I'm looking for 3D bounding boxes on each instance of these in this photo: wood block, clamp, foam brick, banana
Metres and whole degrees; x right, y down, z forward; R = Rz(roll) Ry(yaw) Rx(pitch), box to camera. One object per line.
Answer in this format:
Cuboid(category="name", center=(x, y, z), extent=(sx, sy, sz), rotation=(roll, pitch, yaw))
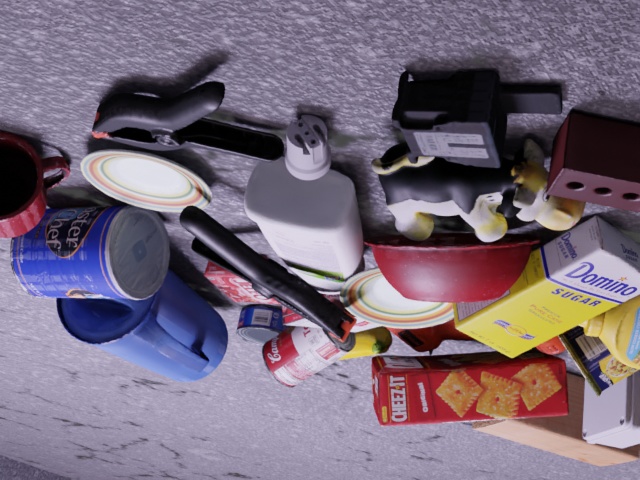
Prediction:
Cuboid(category="wood block", center=(0.319, 0.232, 1.430), extent=(0.206, 0.091, 0.090), rotation=(19, 157, -17))
Cuboid(category="clamp", center=(-0.125, -0.103, 0.903), extent=(0.172, 0.039, 0.120), rotation=(4, 156, 18))
Cuboid(category="foam brick", center=(0.220, -0.059, 0.823), extent=(0.078, 0.051, 0.053), rotation=(11, 158, 1))
Cuboid(category="clamp", center=(-0.057, 0.035, 1.099), extent=(0.210, 0.036, 0.164), rotation=(32, 171, 11))
Cuboid(category="banana", center=(0.033, 0.137, 1.395), extent=(0.069, 0.037, 0.198), rotation=(-1, 170, -39))

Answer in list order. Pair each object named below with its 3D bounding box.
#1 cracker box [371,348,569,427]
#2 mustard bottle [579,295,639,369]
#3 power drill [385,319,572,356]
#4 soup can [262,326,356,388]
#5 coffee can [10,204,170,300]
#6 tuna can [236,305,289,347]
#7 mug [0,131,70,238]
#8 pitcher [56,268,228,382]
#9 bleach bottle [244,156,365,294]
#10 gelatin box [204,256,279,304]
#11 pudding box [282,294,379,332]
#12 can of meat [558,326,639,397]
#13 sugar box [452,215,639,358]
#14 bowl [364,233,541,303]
Cuboid(category="cracker box", center=(0.171, 0.171, 1.269), extent=(0.213, 0.072, 0.164), rotation=(-3, 179, 0))
Cuboid(category="mustard bottle", center=(0.343, 0.086, 1.064), extent=(0.191, 0.058, 0.096), rotation=(7, 117, 5))
Cuboid(category="power drill", center=(0.164, 0.078, 1.179), extent=(0.188, 0.057, 0.184), rotation=(-4, 150, 35))
Cuboid(category="soup can", center=(-0.014, 0.133, 1.339), extent=(0.102, 0.068, 0.068), rotation=(-35, 135, 27))
Cuboid(category="coffee can", center=(-0.250, 0.013, 1.164), extent=(0.141, 0.103, 0.102), rotation=(-1, 155, 29))
Cuboid(category="tuna can", center=(-0.067, 0.116, 1.415), extent=(0.086, 0.033, 0.086), rotation=(10, 158, 4))
Cuboid(category="mug", center=(-0.306, -0.055, 1.065), extent=(0.117, 0.093, 0.081), rotation=(-23, 168, -12))
Cuboid(category="pitcher", center=(-0.201, 0.103, 1.316), extent=(0.145, 0.149, 0.242), rotation=(-10, 156, 17))
Cuboid(category="bleach bottle", center=(-0.007, 0.001, 1.072), extent=(0.102, 0.068, 0.251), rotation=(15, 162, 10))
Cuboid(category="gelatin box", center=(-0.085, 0.048, 1.262), extent=(0.073, 0.030, 0.089), rotation=(2, 157, 23))
Cuboid(category="pudding box", center=(0.025, 0.081, 1.249), extent=(0.113, 0.039, 0.090), rotation=(11, 163, -32))
Cuboid(category="can of meat", center=(0.314, 0.115, 1.150), extent=(0.084, 0.057, 0.102), rotation=(-33, 145, 9))
Cuboid(category="sugar box", center=(0.224, 0.049, 1.027), extent=(0.093, 0.048, 0.177), rotation=(27, 137, -34))
Cuboid(category="bowl", center=(0.121, 0.025, 0.981), extent=(0.162, 0.055, 0.162), rotation=(-1, -175, 0))
